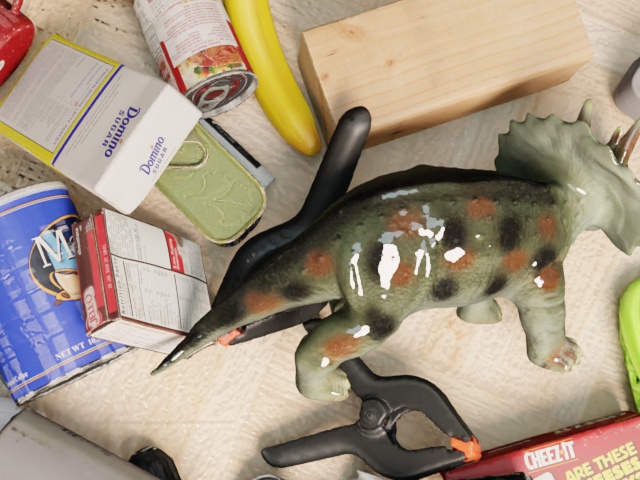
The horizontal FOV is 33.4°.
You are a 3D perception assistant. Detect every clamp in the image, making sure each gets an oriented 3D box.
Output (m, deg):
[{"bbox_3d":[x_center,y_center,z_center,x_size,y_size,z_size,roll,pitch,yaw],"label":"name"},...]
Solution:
[{"bbox_3d":[-0.005,0.001,0.816,0.210,0.164,0.036,-34,42,1],"label":"clamp"},{"bbox_3d":[0.041,0.125,0.815,0.172,0.039,0.120,5,84,22],"label":"clamp"}]

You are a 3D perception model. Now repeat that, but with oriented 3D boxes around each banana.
[{"bbox_3d":[-0.045,-0.158,0.850,0.037,0.070,0.198,-17,92,-18],"label":"banana"}]

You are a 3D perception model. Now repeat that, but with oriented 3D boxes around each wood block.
[{"bbox_3d":[0.095,-0.143,0.843,0.206,0.091,0.090,-19,86,-5],"label":"wood block"}]

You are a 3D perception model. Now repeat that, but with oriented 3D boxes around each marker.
[{"bbox_3d":[-0.086,-0.085,0.864,0.121,0.020,0.020,44,84,2],"label":"marker"}]

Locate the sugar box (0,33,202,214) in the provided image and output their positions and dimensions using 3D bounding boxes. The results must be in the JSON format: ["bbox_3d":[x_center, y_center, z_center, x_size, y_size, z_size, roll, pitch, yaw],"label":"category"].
[{"bbox_3d":[-0.172,-0.090,0.797,0.176,0.048,0.093,30,83,42],"label":"sugar box"}]

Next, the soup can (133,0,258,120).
[{"bbox_3d":[-0.099,-0.155,0.840,0.068,0.068,0.102,-23,75,-5],"label":"soup can"}]

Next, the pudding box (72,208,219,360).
[{"bbox_3d":[-0.129,0.034,0.794,0.039,0.113,0.090,-27,62,28],"label":"pudding box"}]

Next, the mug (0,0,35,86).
[{"bbox_3d":[-0.271,-0.170,0.826,0.081,0.093,0.117,38,108,-3],"label":"mug"}]

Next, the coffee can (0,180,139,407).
[{"bbox_3d":[-0.210,0.040,0.805,0.102,0.103,0.140,-26,86,-5],"label":"coffee can"}]

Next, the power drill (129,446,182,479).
[{"bbox_3d":[-0.166,0.270,0.807,0.187,0.057,0.184,-21,82,-3],"label":"power drill"}]

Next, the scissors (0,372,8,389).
[{"bbox_3d":[-0.280,0.029,0.846,0.202,0.016,0.096,40,84,1],"label":"scissors"}]

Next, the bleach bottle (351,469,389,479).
[{"bbox_3d":[0.013,0.303,0.810,0.102,0.068,0.251,18,81,-5],"label":"bleach bottle"}]

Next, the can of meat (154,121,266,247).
[{"bbox_3d":[-0.090,-0.042,0.827,0.102,0.084,0.057,44,84,2],"label":"can of meat"}]

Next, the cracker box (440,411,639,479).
[{"bbox_3d":[0.198,0.256,0.817,0.164,0.072,0.214,-15,85,-3],"label":"cracker box"}]

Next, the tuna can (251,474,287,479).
[{"bbox_3d":[-0.035,0.222,0.803,0.033,0.086,0.086,25,82,-36],"label":"tuna can"}]
